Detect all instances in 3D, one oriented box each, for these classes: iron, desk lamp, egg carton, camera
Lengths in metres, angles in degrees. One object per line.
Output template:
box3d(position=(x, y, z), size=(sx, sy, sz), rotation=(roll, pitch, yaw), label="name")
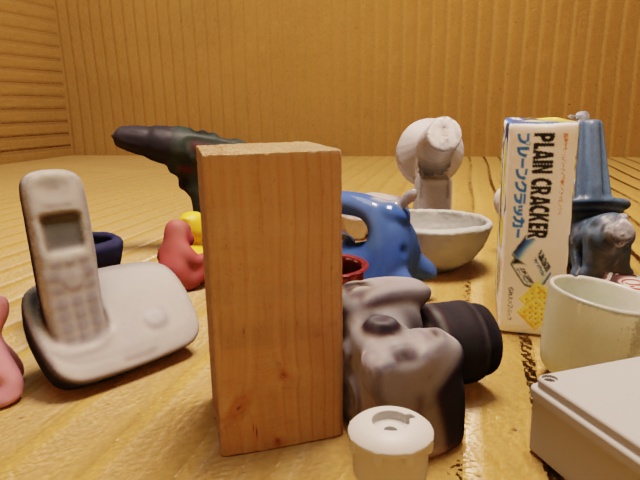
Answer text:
box3d(position=(0.006, 0.002, 0.699), size=(0.257, 0.141, 0.119), rotation=(5, 15, 25), label="iron")
box3d(position=(0.196, -0.101, 0.969), size=(0.118, 0.213, 0.203), rotation=(-1, 13, 1), label="desk lamp")
box3d(position=(0.090, -0.047, 1.064), size=(0.151, 0.069, 0.107), rotation=(-11, 16, -36), label="egg carton")
box3d(position=(0.078, 0.082, 0.443), size=(0.137, 0.101, 0.143), rotation=(-5, 14, -17), label="camera")

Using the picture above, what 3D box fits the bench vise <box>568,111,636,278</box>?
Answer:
box3d(position=(0.364, -0.055, 0.744), size=(0.121, 0.220, 0.207), rotation=(-4, 14, -12), label="bench vise")

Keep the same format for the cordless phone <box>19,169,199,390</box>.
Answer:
box3d(position=(-0.191, 0.026, 0.517), size=(0.093, 0.185, 0.148), rotation=(10, 17, 40), label="cordless phone")

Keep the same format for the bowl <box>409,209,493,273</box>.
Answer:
box3d(position=(0.161, 0.004, 0.825), size=(0.167, 0.075, 0.167), rotation=(-1, 13, 0), label="bowl")

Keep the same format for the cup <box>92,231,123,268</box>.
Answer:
box3d(position=(-0.266, 0.047, 0.631), size=(0.091, 0.095, 0.118), rotation=(0, 13, 3), label="cup")

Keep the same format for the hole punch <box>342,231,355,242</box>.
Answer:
box3d(position=(-0.007, -0.005, 0.841), size=(0.101, 0.091, 0.108), rotation=(-7, 15, -24), label="hole punch")

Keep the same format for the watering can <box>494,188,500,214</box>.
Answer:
box3d(position=(0.356, -0.079, 0.907), size=(0.173, 0.194, 0.100), rotation=(-12, 17, -38), label="watering can")

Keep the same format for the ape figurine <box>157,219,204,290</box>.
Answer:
box3d(position=(-0.184, 0.018, 0.758), size=(0.077, 0.092, 0.076), rotation=(7, 15, 30), label="ape figurine")

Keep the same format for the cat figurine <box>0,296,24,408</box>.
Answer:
box3d(position=(-0.309, 0.079, 0.449), size=(0.128, 0.118, 0.067), rotation=(-9, 15, -30), label="cat figurine")

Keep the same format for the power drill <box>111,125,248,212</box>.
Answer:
box3d(position=(-0.212, -0.084, 0.940), size=(0.230, 0.208, 0.075), rotation=(-5, 14, -16), label="power drill")

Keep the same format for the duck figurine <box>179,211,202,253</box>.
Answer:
box3d(position=(-0.188, 0.002, 0.837), size=(0.077, 0.086, 0.105), rotation=(2, 14, 12), label="duck figurine")
